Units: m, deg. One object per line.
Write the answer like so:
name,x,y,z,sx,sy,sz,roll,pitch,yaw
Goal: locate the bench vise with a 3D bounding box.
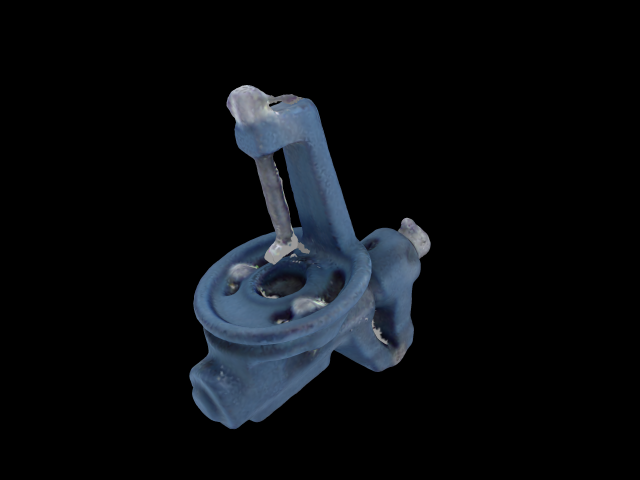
bench vise,-0.006,-0.001,0.406,0.121,0.220,0.208,12,24,29
